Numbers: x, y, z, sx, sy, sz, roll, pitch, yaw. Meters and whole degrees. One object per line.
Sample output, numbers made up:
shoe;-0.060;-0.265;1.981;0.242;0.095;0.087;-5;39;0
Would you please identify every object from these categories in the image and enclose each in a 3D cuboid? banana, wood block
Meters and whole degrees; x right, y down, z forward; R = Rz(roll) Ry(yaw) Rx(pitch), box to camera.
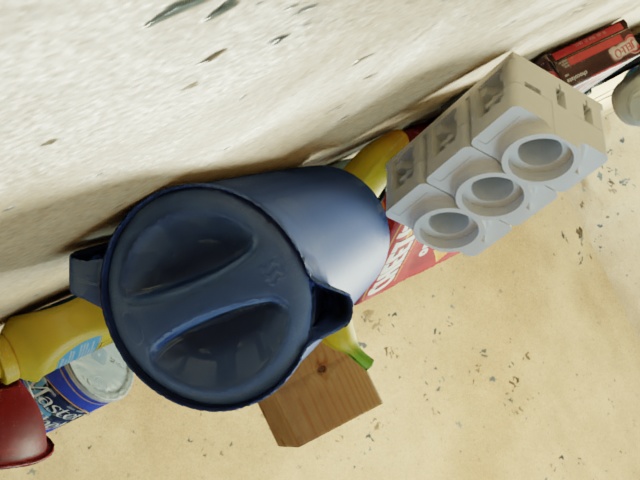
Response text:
banana;0.023;0.003;0.860;0.069;0.198;0.037;10;-179;-28
wood block;-0.036;0.076;0.974;0.090;0.206;0.090;-25;177;-16

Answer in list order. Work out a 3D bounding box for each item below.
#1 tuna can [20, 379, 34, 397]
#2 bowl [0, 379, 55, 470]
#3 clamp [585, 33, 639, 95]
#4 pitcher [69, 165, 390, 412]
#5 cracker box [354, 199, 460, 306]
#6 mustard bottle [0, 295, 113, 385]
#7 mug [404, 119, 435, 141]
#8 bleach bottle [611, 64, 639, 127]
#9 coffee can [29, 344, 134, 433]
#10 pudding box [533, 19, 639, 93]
tuna can;-0.299;0.139;1.003;0.033;0.086;0.086;-27;178;-27
bowl;-0.297;0.139;0.883;0.162;0.055;0.162;10;-177;-1
clamp;0.241;-0.151;1.042;0.210;0.036;0.164;-27;178;9
pitcher;-0.043;0.013;0.715;0.145;0.149;0.242;-43;175;19
cracker box;0.119;-0.032;1.201;0.213;0.072;0.164;-25;151;-36
mustard bottle;-0.203;0.072;0.898;0.191;0.058;0.096;-25;177;-30
mug;0.110;-0.071;0.930;0.081;0.093;0.117;-19;-150;-27
bleach bottle;0.357;-0.168;1.079;0.103;0.068;0.250;-27;-173;33
coffee can;-0.284;0.147;1.137;0.140;0.103;0.102;-27;177;26
pudding box;0.204;-0.137;0.906;0.090;0.039;0.114;-25;178;-22
